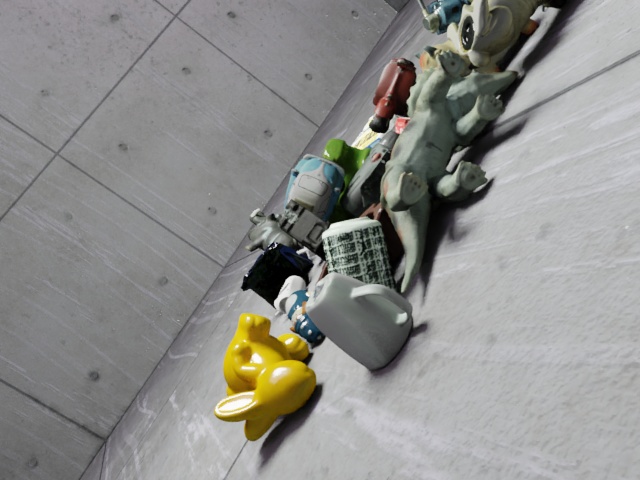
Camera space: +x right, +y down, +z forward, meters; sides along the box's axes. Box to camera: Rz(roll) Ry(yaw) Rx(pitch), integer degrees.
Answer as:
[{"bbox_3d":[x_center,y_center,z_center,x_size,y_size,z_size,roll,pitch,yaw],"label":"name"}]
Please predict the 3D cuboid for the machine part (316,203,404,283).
[{"bbox_3d":[0.062,0.026,0.825,0.179,0.056,0.179,-52,11,14],"label":"machine part"}]

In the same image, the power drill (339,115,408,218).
[{"bbox_3d":[0.122,-0.136,0.993,0.232,0.086,0.207,-53,15,11],"label":"power drill"}]

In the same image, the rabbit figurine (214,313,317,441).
[{"bbox_3d":[-0.077,0.194,0.757,0.162,0.121,0.173,-51,29,-18],"label":"rabbit figurine"}]

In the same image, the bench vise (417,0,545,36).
[{"bbox_3d":[0.305,-0.450,0.975,0.224,0.128,0.241,-19,14,-17],"label":"bench vise"}]

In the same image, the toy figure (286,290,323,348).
[{"bbox_3d":[-0.025,0.126,0.887,0.154,0.058,0.064,-123,31,-76],"label":"toy figure"}]

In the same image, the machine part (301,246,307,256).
[{"bbox_3d":[-0.030,-0.026,1.279,0.243,0.079,0.079,-52,12,9],"label":"machine part"}]

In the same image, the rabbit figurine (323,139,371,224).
[{"bbox_3d":[0.041,-0.110,1.157,0.159,0.121,0.170,145,141,-74],"label":"rabbit figurine"}]

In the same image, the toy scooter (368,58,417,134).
[{"bbox_3d":[0.146,-0.291,1.018,0.184,0.075,0.135,-58,-12,-51],"label":"toy scooter"}]

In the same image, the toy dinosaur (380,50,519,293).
[{"bbox_3d":[0.147,-0.107,0.744,0.405,0.131,0.192,-62,1,-15],"label":"toy dinosaur"}]

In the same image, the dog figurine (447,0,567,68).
[{"bbox_3d":[0.301,-0.344,0.804,0.121,0.191,0.172,-137,45,-76],"label":"dog figurine"}]

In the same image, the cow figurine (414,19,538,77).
[{"bbox_3d":[0.248,-0.318,0.897,0.195,0.127,0.085,-51,9,5],"label":"cow figurine"}]

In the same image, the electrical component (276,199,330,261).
[{"bbox_3d":[-0.002,-0.003,0.966,0.115,0.134,0.058,38,89,36],"label":"electrical component"}]

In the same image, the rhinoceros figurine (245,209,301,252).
[{"bbox_3d":[-0.116,-0.010,1.244,0.112,0.073,0.191,-59,38,5],"label":"rhinoceros figurine"}]

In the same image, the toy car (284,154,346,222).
[{"bbox_3d":[-0.023,-0.081,1.056,0.161,0.109,0.103,-66,-6,22],"label":"toy car"}]

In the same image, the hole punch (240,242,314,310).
[{"bbox_3d":[-0.086,0.070,1.155,0.142,0.116,0.092,-49,5,24],"label":"hole punch"}]

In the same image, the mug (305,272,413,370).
[{"bbox_3d":[0.044,0.083,0.603,0.109,0.107,0.081,-43,18,51],"label":"mug"}]
